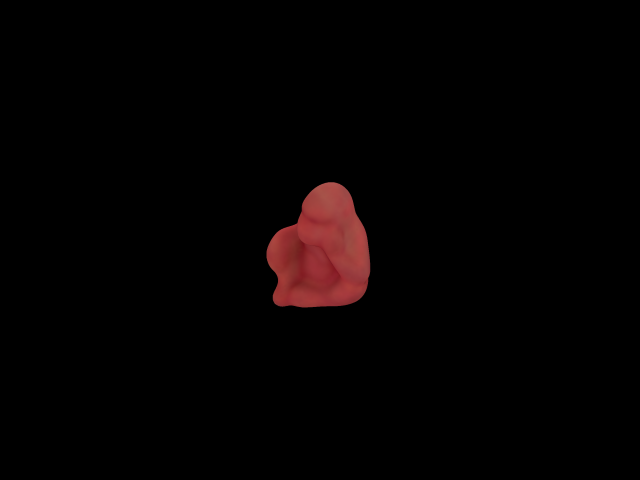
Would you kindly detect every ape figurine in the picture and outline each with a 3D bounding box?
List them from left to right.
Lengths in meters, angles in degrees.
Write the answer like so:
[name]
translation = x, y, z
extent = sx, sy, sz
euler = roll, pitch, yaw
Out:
[ape figurine]
translation = 0.004, 0.001, 0.400
extent = 0.076, 0.092, 0.077
euler = -29, 46, -33
